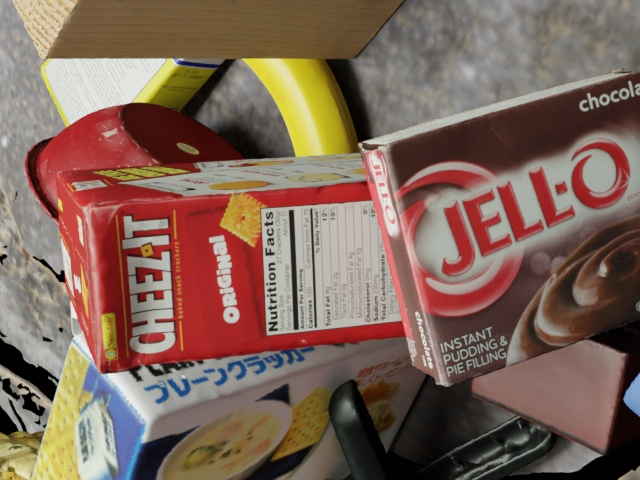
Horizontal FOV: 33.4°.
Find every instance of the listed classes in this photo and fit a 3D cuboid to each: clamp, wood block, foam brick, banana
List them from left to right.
[{"bbox_3d":[-0.050,-0.152,0.537,0.091,0.205,0.090,-46,65,40],"label":"wood block"},{"bbox_3d":[-0.009,-0.056,0.628,0.070,0.037,0.198,-24,88,34],"label":"banana"},{"bbox_3d":[0.055,0.138,0.583,0.039,0.120,0.172,-85,3,-45],"label":"clamp"},{"bbox_3d":[0.121,0.060,0.513,0.078,0.052,0.051,20,111,40],"label":"foam brick"}]

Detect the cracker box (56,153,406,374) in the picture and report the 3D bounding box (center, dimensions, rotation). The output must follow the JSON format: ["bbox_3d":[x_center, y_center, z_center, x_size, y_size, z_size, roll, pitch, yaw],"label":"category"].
[{"bbox_3d":[-0.003,0.001,0.479,0.164,0.213,0.072,-156,62,-72],"label":"cracker box"}]

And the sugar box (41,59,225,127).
[{"bbox_3d":[-0.112,-0.135,0.708,0.176,0.048,0.093,-40,69,31],"label":"sugar box"}]

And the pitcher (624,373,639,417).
[{"bbox_3d":[0.231,0.093,0.348,0.243,0.148,0.145,49,126,24],"label":"pitcher"}]

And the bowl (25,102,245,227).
[{"bbox_3d":[-0.091,-0.035,0.642,0.162,0.161,0.055,47,116,29],"label":"bowl"}]

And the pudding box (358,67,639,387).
[{"bbox_3d":[0.079,-0.008,0.394,0.039,0.113,0.090,-154,48,-72],"label":"pudding box"}]
